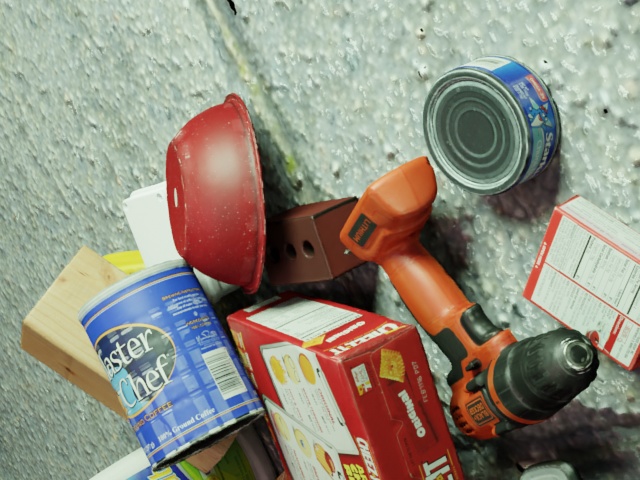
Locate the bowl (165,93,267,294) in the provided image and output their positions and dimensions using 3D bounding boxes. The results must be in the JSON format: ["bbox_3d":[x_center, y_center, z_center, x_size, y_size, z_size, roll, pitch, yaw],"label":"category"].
[{"bbox_3d":[-0.088,-0.034,0.843,0.162,0.055,0.162,175,90,-74],"label":"bowl"}]

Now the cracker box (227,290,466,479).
[{"bbox_3d":[0.020,0.133,0.813,0.214,0.072,0.164,9,121,64],"label":"cracker box"}]

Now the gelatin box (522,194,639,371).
[{"bbox_3d":[0.176,0.026,0.659,0.089,0.030,0.073,37,133,31],"label":"gelatin box"}]

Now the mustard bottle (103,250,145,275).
[{"bbox_3d":[-0.168,0.107,1.061,0.096,0.058,0.191,-3,109,35],"label":"mustard bottle"}]

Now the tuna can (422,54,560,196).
[{"bbox_3d":[0.107,-0.072,0.678,0.086,0.033,0.086,25,128,37],"label":"tuna can"}]

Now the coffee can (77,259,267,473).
[{"bbox_3d":[-0.119,0.101,0.862,0.103,0.102,0.140,-42,72,50],"label":"coffee can"}]

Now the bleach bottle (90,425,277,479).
[{"bbox_3d":[-0.160,0.247,0.978,0.068,0.250,0.102,-24,92,51],"label":"bleach bottle"}]

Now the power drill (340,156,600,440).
[{"bbox_3d":[0.093,0.041,0.707,0.188,0.057,0.185,58,158,11],"label":"power drill"}]

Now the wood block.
[{"bbox_3d":[-0.156,0.110,0.957,0.206,0.090,0.091,34,153,-1],"label":"wood block"}]

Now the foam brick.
[{"bbox_3d":[-0.005,0.001,0.828,0.078,0.051,0.053,-9,103,50],"label":"foam brick"}]
